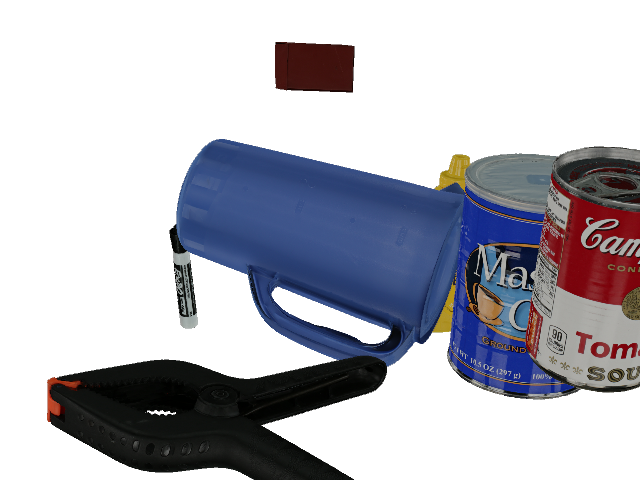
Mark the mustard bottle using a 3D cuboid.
[{"bbox_3d":[0.143,0.001,1.153,0.096,0.192,0.058,-6,21,-23],"label":"mustard bottle"}]

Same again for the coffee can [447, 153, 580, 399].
[{"bbox_3d":[0.144,0.022,0.733,0.103,0.140,0.103,2,23,-1],"label":"coffee can"}]

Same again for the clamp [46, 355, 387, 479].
[{"bbox_3d":[-0.054,0.102,0.634,0.210,0.036,0.164,9,23,6],"label":"clamp"}]

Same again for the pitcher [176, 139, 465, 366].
[{"bbox_3d":[-0.002,0.001,0.930,0.243,0.145,0.149,17,20,15],"label":"pitcher"}]

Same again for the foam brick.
[{"bbox_3d":[-0.007,-0.189,1.166,0.078,0.051,0.053,0,12,-16],"label":"foam brick"}]

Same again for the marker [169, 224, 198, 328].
[{"bbox_3d":[-0.142,0.037,1.106,0.020,0.121,0.020,-2,31,1],"label":"marker"}]

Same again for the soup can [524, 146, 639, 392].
[{"bbox_3d":[0.139,0.014,0.520,0.068,0.102,0.068,2,27,-1],"label":"soup can"}]
